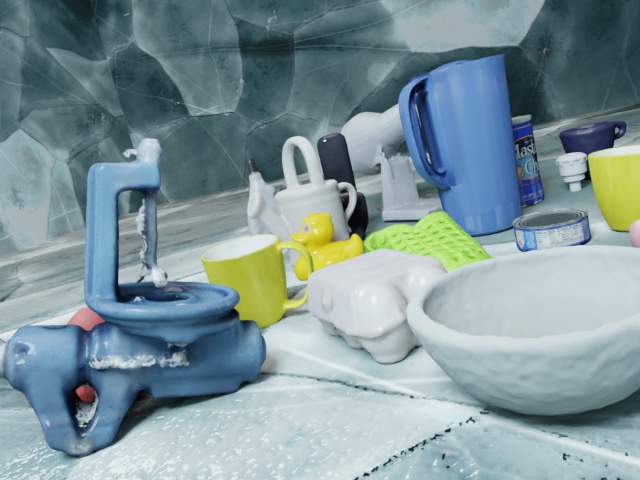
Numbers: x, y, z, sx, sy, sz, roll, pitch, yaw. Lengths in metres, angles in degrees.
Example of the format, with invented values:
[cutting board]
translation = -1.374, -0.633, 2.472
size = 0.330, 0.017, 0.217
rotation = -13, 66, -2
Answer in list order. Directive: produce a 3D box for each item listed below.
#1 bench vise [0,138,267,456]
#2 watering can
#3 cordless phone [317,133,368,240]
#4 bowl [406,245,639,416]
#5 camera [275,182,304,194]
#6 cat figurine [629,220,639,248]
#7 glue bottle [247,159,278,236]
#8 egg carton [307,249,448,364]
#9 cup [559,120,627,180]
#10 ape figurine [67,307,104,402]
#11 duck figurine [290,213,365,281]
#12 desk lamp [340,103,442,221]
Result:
[bench vise]
translation = -0.159, 0.042, 0.443
size = 0.208, 0.220, 0.121
rotation = -21, 13, -34
[watering can]
translation = -0.024, -0.060, 0.876
size = 0.100, 0.194, 0.173
rotation = -4, 14, 41
[cordless phone]
translation = 0.000, -0.081, 0.978
size = 0.147, 0.185, 0.094
rotation = -15, 11, -6
[bowl]
translation = 0.143, 0.061, 0.360
size = 0.167, 0.075, 0.167
rotation = -13, 11, 3
[camera]
translation = -0.060, -0.069, 1.220
size = 0.143, 0.101, 0.136
rotation = -17, 11, -18
[cat figurine]
translation = 0.273, -0.005, 0.426
size = 0.128, 0.118, 0.067
rotation = -18, 12, -24
[glue bottle]
translation = -0.110, -0.071, 1.096
size = 0.078, 0.173, 0.037
rotation = -17, 11, -19
[egg carton]
translation = 0.052, 0.055, 0.521
size = 0.107, 0.069, 0.150
rotation = -18, 11, -22
[cup]
translation = 0.490, -0.158, 1.014
size = 0.118, 0.095, 0.091
rotation = -14, 11, -5
[ape figurine]
translation = -0.201, 0.105, 0.516
size = 0.076, 0.092, 0.077
rotation = -22, 14, -39
[duck figurine]
translation = 0.007, 0.003, 0.803
size = 0.104, 0.086, 0.077
rotation = -14, 11, -1
[desk lamp]
translation = 0.145, -0.148, 1.069
size = 0.118, 0.214, 0.202
rotation = -21, 13, -34
